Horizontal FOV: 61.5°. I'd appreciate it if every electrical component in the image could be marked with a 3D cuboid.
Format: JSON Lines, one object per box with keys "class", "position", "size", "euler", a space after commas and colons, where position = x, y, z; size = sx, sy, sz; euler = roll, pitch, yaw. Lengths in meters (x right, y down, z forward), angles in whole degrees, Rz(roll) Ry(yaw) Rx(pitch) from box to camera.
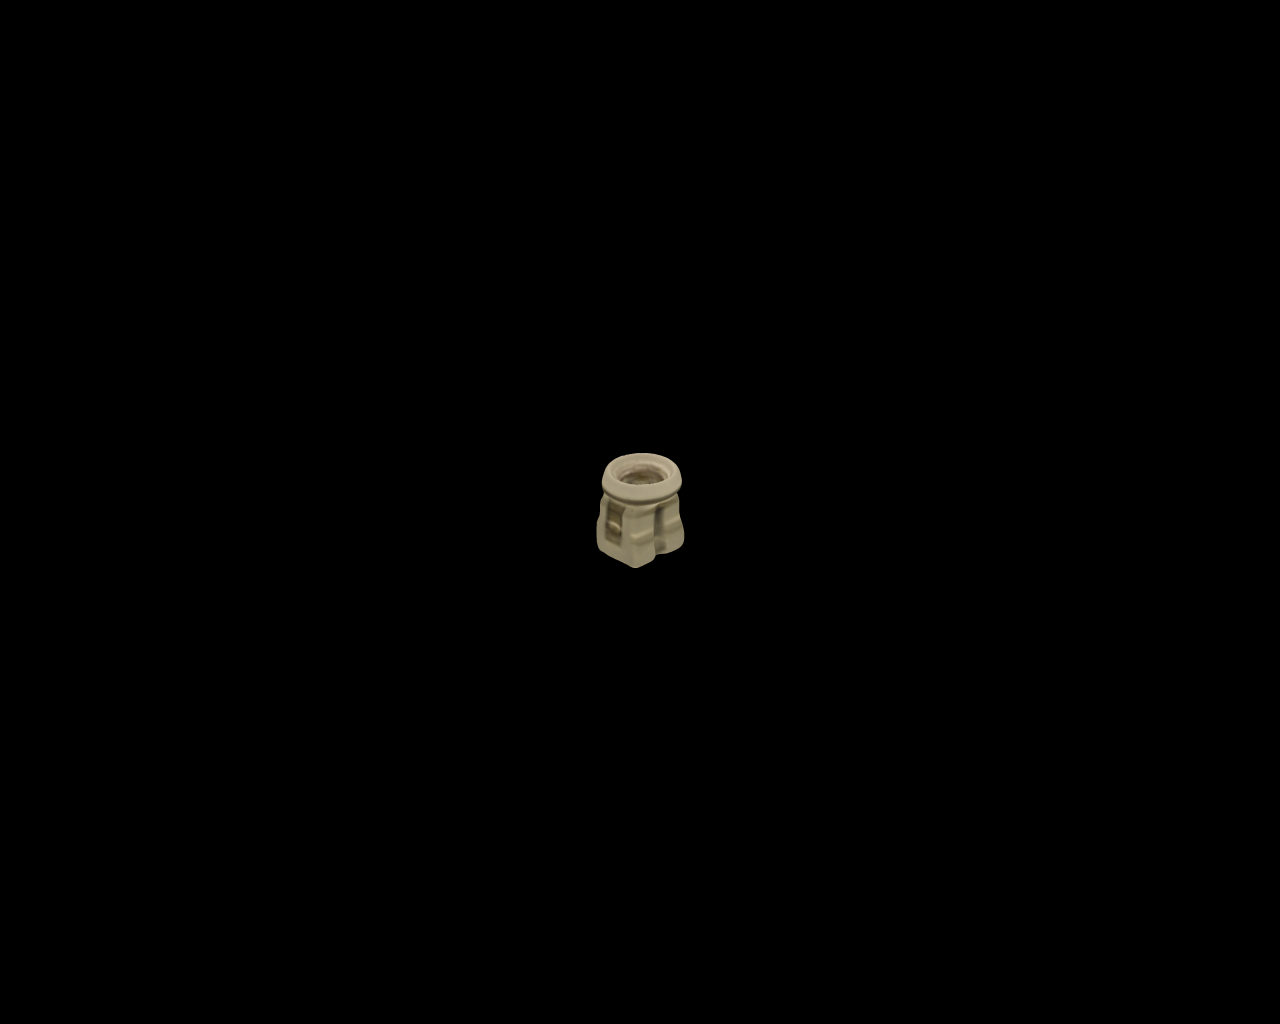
{"class": "electrical component", "position": [0.001, -0.003, 0.650], "size": [0.066, 0.055, 0.048], "euler": [-25, 37, -38]}
